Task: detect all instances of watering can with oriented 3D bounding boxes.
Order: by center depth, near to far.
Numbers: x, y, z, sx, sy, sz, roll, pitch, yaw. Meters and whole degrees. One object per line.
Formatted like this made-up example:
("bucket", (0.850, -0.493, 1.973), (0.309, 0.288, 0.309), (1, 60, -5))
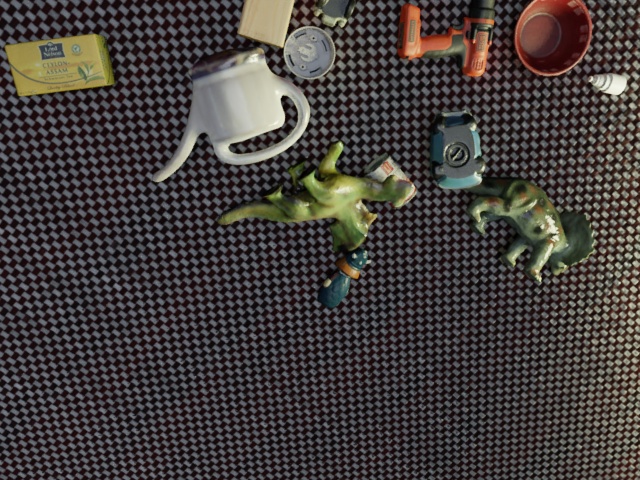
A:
("watering can", (-0.198, -0.249, 1.019), (0.348, 0.105, 0.222), (-17, 106, 0))

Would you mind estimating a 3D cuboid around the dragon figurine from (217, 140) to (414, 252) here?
("dragon figurine", (0.003, -0.055, 1.090), (0.406, 0.125, 0.239), (-26, 118, 26))
